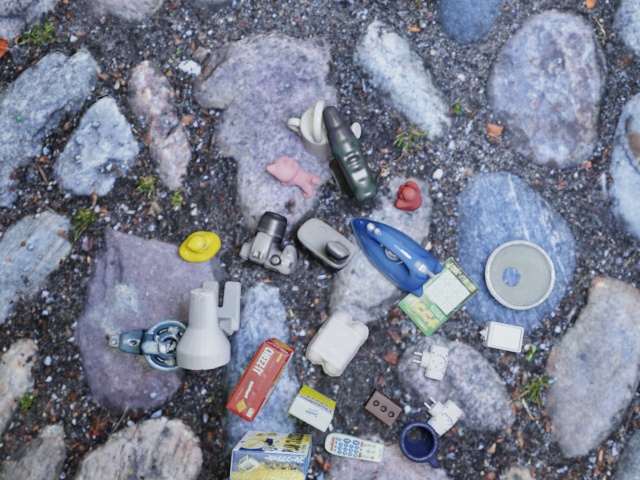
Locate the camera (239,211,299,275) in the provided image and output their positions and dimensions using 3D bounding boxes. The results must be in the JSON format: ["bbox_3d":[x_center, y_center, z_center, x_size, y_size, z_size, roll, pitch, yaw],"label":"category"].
[{"bbox_3d":[-0.114,0.004,1.409,0.143,0.101,0.137,18,83,4],"label":"camera"}]

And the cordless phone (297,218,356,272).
[{"bbox_3d":[0.013,0.005,1.363,0.147,0.185,0.094,34,85,6],"label":"cordless phone"}]

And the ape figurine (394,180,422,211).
[{"bbox_3d":[0.219,-0.109,1.420,0.078,0.092,0.076,-39,83,-4],"label":"ape figurine"}]

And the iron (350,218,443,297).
[{"bbox_3d":[0.175,0.021,1.379,0.258,0.141,0.119,39,85,6],"label":"iron"}]

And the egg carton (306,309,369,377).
[{"bbox_3d":[0.040,0.248,1.388,0.107,0.069,0.150,35,85,6],"label":"egg carton"}]

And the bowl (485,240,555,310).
[{"bbox_3d":[0.477,0.086,1.396,0.167,0.075,0.167,0,82,2],"label":"bowl"}]

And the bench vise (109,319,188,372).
[{"bbox_3d":[-0.389,0.254,1.322,0.207,0.220,0.121,-14,82,0],"label":"bench vise"}]

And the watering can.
[{"bbox_3d":[0.009,-0.277,1.396,0.173,0.194,0.101,-12,82,0],"label":"watering can"}]

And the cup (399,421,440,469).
[{"bbox_3d":[0.234,0.475,1.339,0.092,0.095,0.117,-37,83,-3],"label":"cup"}]

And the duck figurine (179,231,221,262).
[{"bbox_3d":[-0.304,0.013,1.420,0.104,0.086,0.077,-21,82,-1],"label":"duck figurine"}]

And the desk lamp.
[{"bbox_3d":[-0.258,0.191,1.330,0.118,0.213,0.203,1,82,2],"label":"desk lamp"}]

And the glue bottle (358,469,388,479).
[{"bbox_3d":[0.120,0.565,1.291,0.078,0.173,0.037,-28,82,-2],"label":"glue bottle"}]

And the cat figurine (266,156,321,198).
[{"bbox_3d":[-0.064,-0.164,1.422,0.127,0.118,0.067,25,84,5],"label":"cat figurine"}]

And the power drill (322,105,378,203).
[{"bbox_3d":[0.065,-0.190,1.376,0.075,0.208,0.229,-26,82,-2],"label":"power drill"}]
